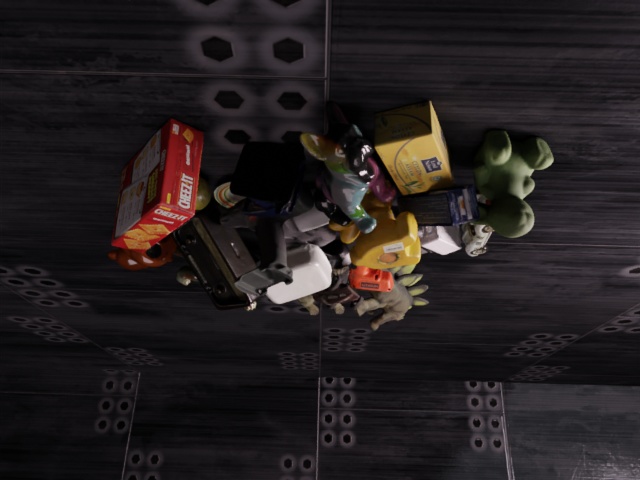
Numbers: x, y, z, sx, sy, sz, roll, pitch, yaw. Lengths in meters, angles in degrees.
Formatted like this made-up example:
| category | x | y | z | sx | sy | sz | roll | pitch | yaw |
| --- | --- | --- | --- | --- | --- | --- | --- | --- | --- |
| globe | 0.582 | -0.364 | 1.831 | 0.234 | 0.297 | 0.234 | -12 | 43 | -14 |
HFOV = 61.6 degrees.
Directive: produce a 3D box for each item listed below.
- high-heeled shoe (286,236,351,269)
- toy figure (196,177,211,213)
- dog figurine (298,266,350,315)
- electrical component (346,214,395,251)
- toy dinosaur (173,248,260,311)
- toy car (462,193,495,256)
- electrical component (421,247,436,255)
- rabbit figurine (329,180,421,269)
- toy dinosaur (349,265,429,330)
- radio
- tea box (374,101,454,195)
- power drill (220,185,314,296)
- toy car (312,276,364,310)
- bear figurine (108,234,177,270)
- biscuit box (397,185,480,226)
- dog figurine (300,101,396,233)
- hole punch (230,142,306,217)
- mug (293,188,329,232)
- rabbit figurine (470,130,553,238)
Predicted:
| category | x | y | z | sx | sy | sz | roll | pitch | yaw |
| --- | --- | --- | --- | --- | --- | --- | --- | --- | --- |
| high-heeled shoe | -0.003 | -0.004 | 1.263 | 0.249 | 0.086 | 0.145 | -11 | 126 | -15 |
| toy figure | -0.289 | -0.074 | 1.080 | 0.089 | 0.082 | 0.180 | 3 | 154 | -39 |
| dog figurine | -0.001 | 0.103 | 1.449 | 0.172 | 0.121 | 0.190 | -4 | 141 | 4 |
| electrical component | 0.110 | -0.010 | 1.121 | 0.115 | 0.134 | 0.058 | -17 | -165 | 18 |
| toy dinosaur | -0.225 | 0.061 | 1.339 | 0.405 | 0.131 | 0.192 | 18 | 139 | -23 |
| toy car | 0.337 | -0.030 | 1.139 | 0.056 | 0.073 | 0.201 | -3 | 155 | 1 |
| electrical component | 0.213 | -0.002 | 1.242 | 0.075 | 0.048 | 0.119 | -16 | 152 | 31 |
| rabbit figurine | 0.106 | -0.033 | 1.021 | 0.162 | 0.173 | 0.121 | -16 | 150 | 20 |
| toy dinosaur | 0.181 | 0.128 | 1.434 | 0.199 | 0.105 | 0.470 | -24 | 149 | 9 |
| radio | -0.224 | 0.040 | 1.178 | 0.131 | 0.073 | 0.229 | -18 | 105 | 41 |
| tea box | 0.160 | -0.148 | 0.901 | 0.098 | 0.068 | 0.169 | -10 | 152 | 24 |
| power drill | -0.112 | -0.001 | 1.021 | 0.232 | 0.207 | 0.086 | -22 | 137 | 31 |
| toy car | 0.032 | 0.134 | 1.311 | 0.089 | 0.053 | 0.202 | 45 | 161 | -14 |
| bear figurine | -0.410 | 0.009 | 1.259 | 0.120 | 0.132 | 0.196 | 23 | 167 | -30 |
| biscuit box | 0.211 | -0.061 | 0.989 | 0.059 | 0.062 | 0.203 | -14 | -174 | -16 |
| dog figurine | 0.029 | -0.126 | 0.910 | 0.192 | 0.108 | 0.219 | 22 | 156 | 47 |
| hole punch | -0.087 | -0.100 | 0.957 | 0.116 | 0.142 | 0.092 | 12 | 155 | 10 |
| mug | 0.006 | -0.063 | 1.088 | 0.107 | 0.081 | 0.109 | -14 | 157 | 16 |
| rabbit figurine | 0.308 | -0.078 | 0.920 | 0.121 | 0.170 | 0.159 | 12 | 153 | -19 |
